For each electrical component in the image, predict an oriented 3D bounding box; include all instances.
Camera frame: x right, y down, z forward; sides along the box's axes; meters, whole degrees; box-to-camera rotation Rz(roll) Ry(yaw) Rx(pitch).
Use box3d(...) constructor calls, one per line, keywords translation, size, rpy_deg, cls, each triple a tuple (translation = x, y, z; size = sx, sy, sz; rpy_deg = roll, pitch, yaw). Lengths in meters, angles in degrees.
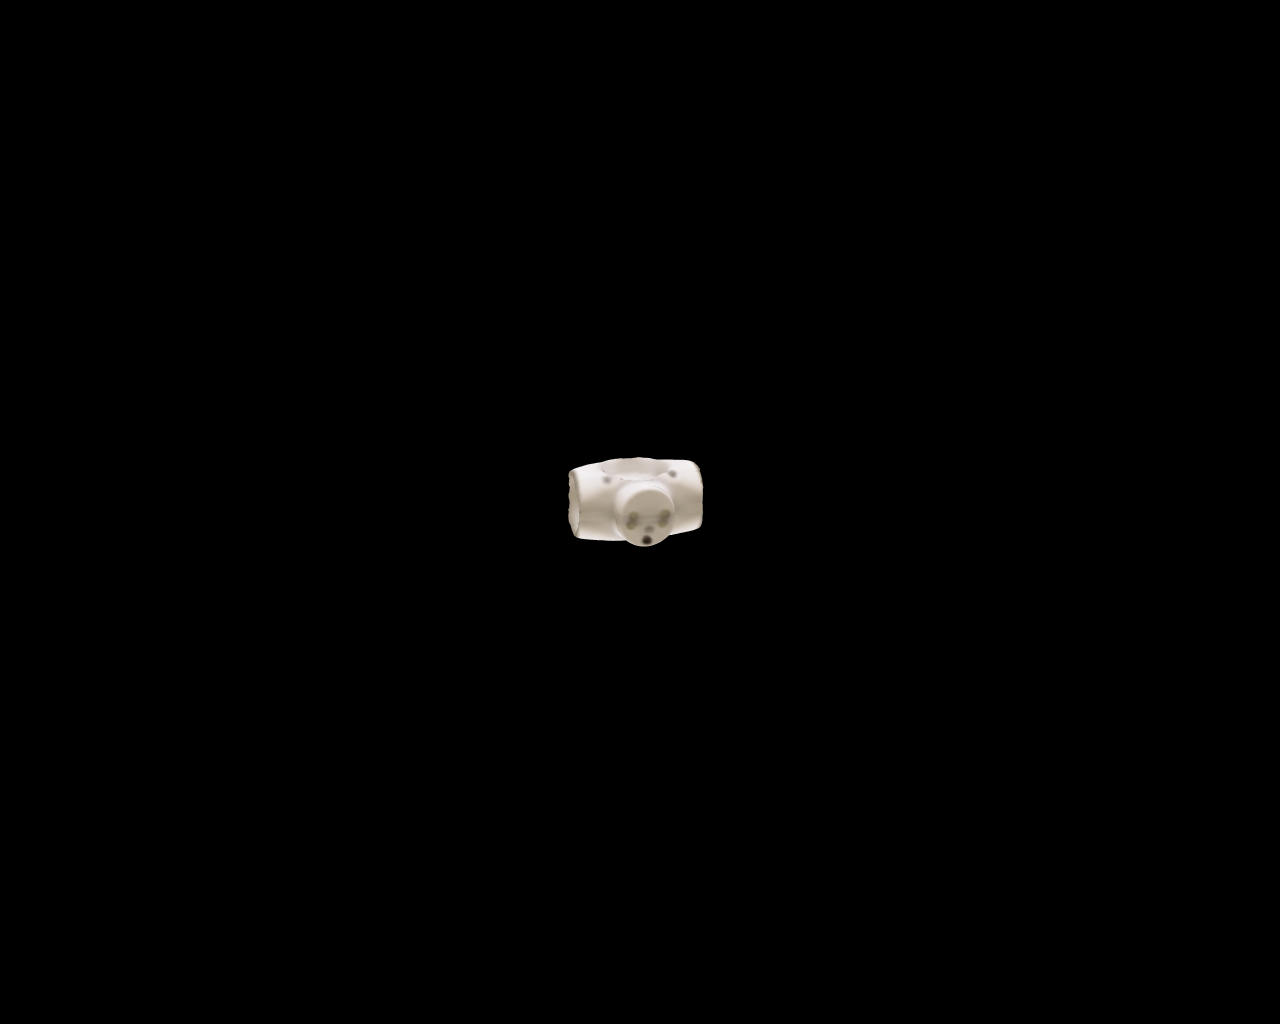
box3d(translation=(0.001, -0.003, 0.650), size=(0.077, 0.044, 0.079), rpy_deg=(-4, 20, -12), cls="electrical component")
